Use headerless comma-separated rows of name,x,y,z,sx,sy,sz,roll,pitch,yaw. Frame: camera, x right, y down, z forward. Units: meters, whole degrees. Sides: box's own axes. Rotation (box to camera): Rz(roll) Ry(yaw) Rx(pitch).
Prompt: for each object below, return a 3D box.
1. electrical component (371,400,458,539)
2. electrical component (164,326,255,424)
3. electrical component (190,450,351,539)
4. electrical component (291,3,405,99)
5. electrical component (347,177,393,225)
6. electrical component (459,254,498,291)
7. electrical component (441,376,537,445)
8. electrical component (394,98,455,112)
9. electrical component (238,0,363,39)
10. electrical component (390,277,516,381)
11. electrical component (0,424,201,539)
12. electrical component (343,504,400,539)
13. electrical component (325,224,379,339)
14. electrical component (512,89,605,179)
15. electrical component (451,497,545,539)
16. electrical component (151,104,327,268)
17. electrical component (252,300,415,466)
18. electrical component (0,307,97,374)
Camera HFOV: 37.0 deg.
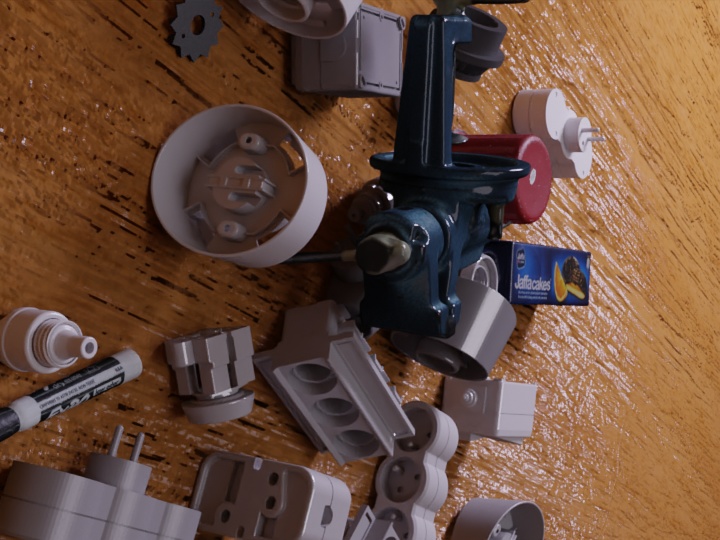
electrical component,0.052,0.189,0.932,0.074,0.052,0.138,37,63,-53
electrical component,-0.095,0.069,0.702,0.066,0.048,0.055,-16,98,-56
electrical component,-0.057,0.158,0.722,0.059,0.095,0.053,34,65,-53
electrical component,-0.007,-0.162,0.805,0.096,0.061,0.061,-10,102,-64
electrical component,0.016,-0.054,0.863,0.078,0.040,0.040,-29,117,-52
electrical component,0.087,0.011,0.963,0.078,0.057,0.058,-44,128,-46
electrical component,0.119,0.132,1.019,0.096,0.062,0.061,14,81,-56
electrical component,0.061,-0.141,0.921,0.062,0.048,0.048,28,70,-62
electrical component,-0.039,-0.201,0.714,0.099,0.099,0.064,45,63,-49
electrical component,0.077,0.051,0.915,0.099,0.099,0.064,48,61,-48
electrical component,-0.144,0.128,0.627,0.138,0.052,0.073,36,64,-52
electrical component,-0.020,0.249,0.818,0.121,0.063,0.078,-58,138,-36
electrical component,0.000,0.000,0.841,0.077,0.043,0.079,-59,138,-35
electrical component,0.221,-0.143,1.136,0.138,0.074,0.052,39,61,-51
electrical component,0.132,0.270,1.051,0.099,0.064,0.099,-8,100,-56
electrical component,-0.073,-0.051,0.680,0.064,0.099,0.099,31,67,-60
electrical component,-0.017,0.084,0.804,0.063,0.079,0.121,-85,154,-44
electrical component,-0.166,0.039,0.575,0.035,0.061,0.035,-9,101,-56
